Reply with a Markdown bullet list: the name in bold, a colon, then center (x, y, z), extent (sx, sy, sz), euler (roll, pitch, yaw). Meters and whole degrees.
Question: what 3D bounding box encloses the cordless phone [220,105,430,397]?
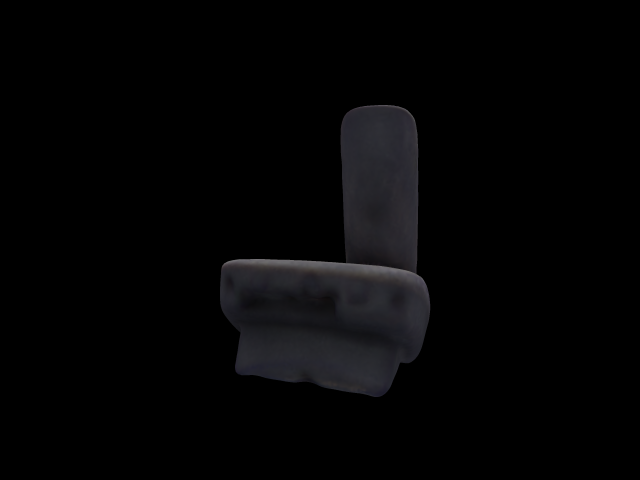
- **cordless phone**: center (0.004, 0.001, 0.400), extent (0.147, 0.185, 0.094), euler (2, 12, 11)
